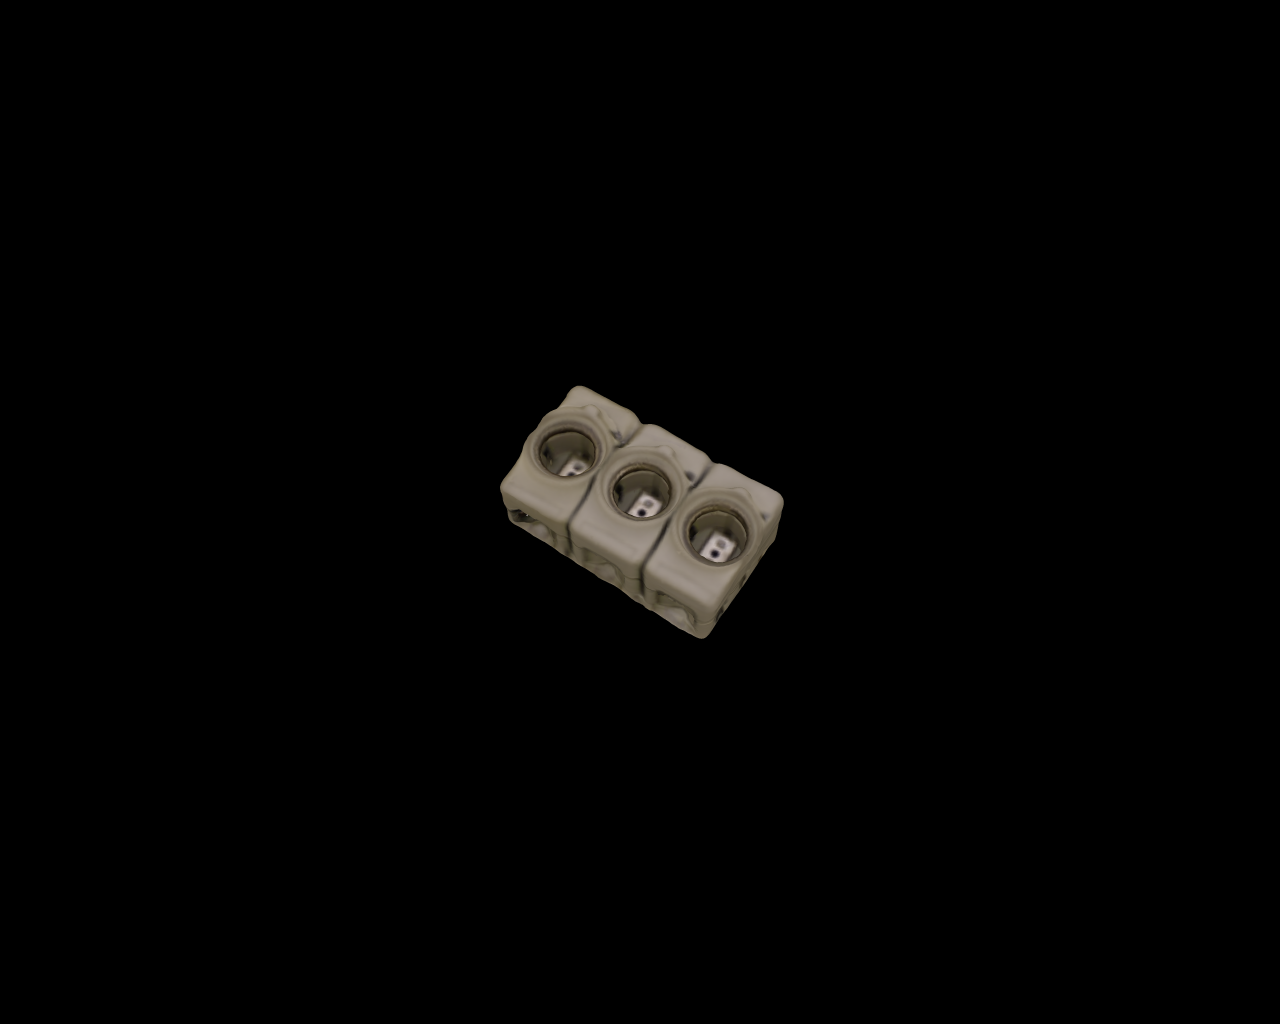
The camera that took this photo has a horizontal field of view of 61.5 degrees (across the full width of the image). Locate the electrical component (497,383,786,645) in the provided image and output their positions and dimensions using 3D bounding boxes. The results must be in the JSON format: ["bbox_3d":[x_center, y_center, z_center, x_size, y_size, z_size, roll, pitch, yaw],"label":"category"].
[{"bbox_3d":[0.001,-0.003,0.650,0.150,0.090,0.061,30,-23,14],"label":"electrical component"}]
